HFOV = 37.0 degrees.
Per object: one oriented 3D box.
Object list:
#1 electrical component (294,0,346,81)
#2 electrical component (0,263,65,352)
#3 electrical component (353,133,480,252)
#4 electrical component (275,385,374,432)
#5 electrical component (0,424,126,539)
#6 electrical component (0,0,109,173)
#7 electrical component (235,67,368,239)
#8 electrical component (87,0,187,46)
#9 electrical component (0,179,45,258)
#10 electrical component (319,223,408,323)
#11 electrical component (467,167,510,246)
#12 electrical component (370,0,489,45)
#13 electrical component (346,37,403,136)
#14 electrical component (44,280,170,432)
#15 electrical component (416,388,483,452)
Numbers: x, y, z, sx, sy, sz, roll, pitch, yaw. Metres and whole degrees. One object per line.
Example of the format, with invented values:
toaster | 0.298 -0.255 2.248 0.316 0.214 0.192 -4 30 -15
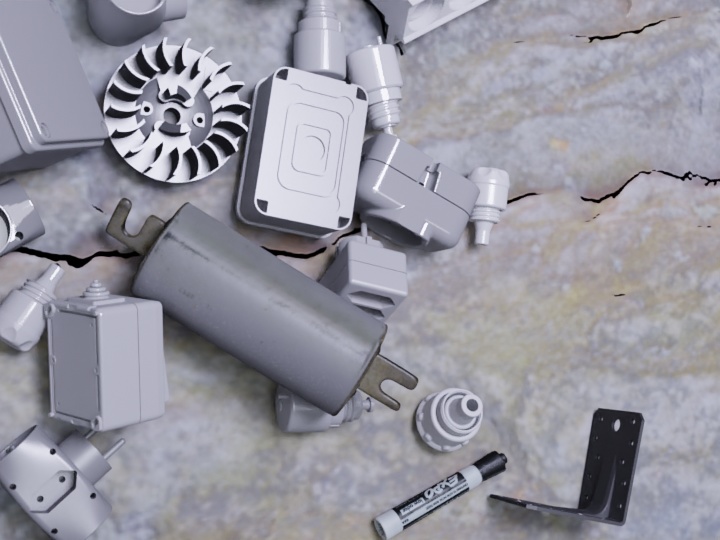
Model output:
electrical component | -0.031 -0.178 0.824 0.040 0.040 0.078 2 84 -22
electrical component | -0.223 0.023 0.732 0.035 0.035 0.061 36 71 -15
electrical component | 0.037 -0.055 0.834 0.095 0.054 0.059 29 76 -17
electrical component | -0.027 0.100 0.802 0.078 0.040 0.040 3 85 -22
electrical component | -0.196 0.135 0.729 0.079 0.043 0.077 -43 101 -20
electrical component | -0.226 -0.122 0.700 0.056 0.109 0.108 -21 94 12
electrical component | -0.045 -0.085 0.802 0.078 0.057 0.113 11 81 -21
electrical component | -0.147 -0.193 0.758 0.079 0.077 0.044 -16 91 -22
electrical component | -0.264 -0.040 0.716 0.077 0.044 0.079 -32 97 -21
electrical component | 0.000 0.000 0.813 0.047 0.065 0.076 14 51 -20
electrical component | 0.101 -0.051 0.870 0.035 0.035 0.061 8 85 -21
electrical component | 0.067 -0.238 0.853 0.121 0.078 0.063 -31 68 -21
electrical component | 0.014 -0.140 0.839 0.040 0.040 0.078 -14 91 -22
electrical component | -0.168 0.053 0.723 0.061 0.062 0.096 -8 100 -48
electrical component | 0.074 0.111 0.828 0.048 0.062 0.048 7 68 -17
